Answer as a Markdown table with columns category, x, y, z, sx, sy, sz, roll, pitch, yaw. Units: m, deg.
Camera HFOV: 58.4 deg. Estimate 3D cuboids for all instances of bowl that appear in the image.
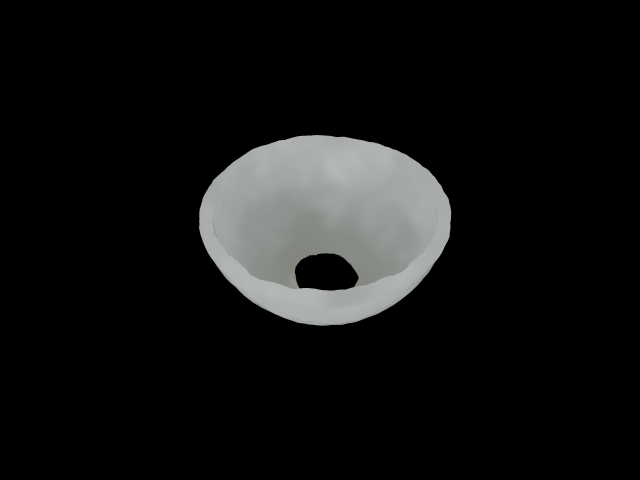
| category | x | y | z | sx | sy | sz | roll | pitch | yaw |
| --- | --- | --- | --- | --- | --- | --- | --- | --- | --- |
| bowl | 0.004 | 0.001 | 0.400 | 0.167 | 0.075 | 0.167 | 0 | 43 | 0 |
